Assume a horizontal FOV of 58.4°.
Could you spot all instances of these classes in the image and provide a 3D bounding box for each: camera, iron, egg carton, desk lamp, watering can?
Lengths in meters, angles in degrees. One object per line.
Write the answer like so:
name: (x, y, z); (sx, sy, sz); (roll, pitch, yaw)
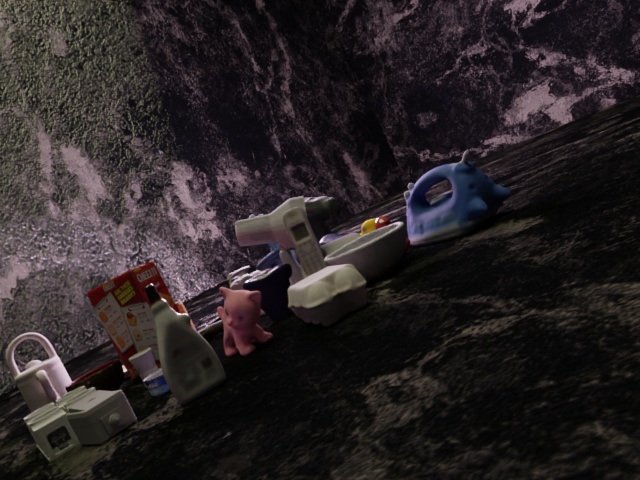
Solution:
camera: (-0.184, 0.118, 1.593); (0.137, 0.101, 0.143); (-27, 4, -12)
iron: (0.237, -0.077, 1.135); (0.119, 0.141, 0.257); (-28, 4, -36)
egg carton: (0.012, 0.087, 0.910); (0.107, 0.069, 0.150); (-27, 4, -20)
desk lamp: (-0.088, 0.029, 1.292); (0.203, 0.213, 0.118); (-26, 4, -2)
watering can: (-0.626, 0.301, 1.275); (0.172, 0.194, 0.101); (-23, 5, 37)

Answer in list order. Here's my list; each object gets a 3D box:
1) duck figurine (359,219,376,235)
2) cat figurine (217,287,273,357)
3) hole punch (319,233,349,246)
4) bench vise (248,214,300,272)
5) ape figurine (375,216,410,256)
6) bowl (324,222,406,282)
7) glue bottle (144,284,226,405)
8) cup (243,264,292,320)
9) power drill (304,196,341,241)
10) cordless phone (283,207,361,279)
duck figurine: (0.134, -0.009, 1.324); (0.104, 0.086, 0.077); (-25, 4, 13)
cat figurine: (-0.135, 0.128, 0.956); (0.067, 0.118, 0.127); (-28, 5, -35)
hole punch: (0.066, 0.016, 1.399); (0.101, 0.091, 0.109); (-24, 4, 26)
bench vise: (-0.096, 0.017, 1.483); (0.207, 0.220, 0.122); (-23, 5, 37)
ape figurine: (0.139, -0.005, 1.169); (0.078, 0.092, 0.076); (-26, 4, 0)
bowl: (0.095, 0.033, 1.070); (0.167, 0.075, 0.167); (-26, 4, 2)
glue bottle: (-0.203, 0.140, 0.810); (0.078, 0.173, 0.037); (-28, 4, -28)
cup: (-0.085, 0.104, 1.141); (0.091, 0.095, 0.118); (-22, 5, 43)
power drill: (-0.017, -0.022, 1.585); (0.229, 0.208, 0.076); (-22, 5, 43)
cordless phone: (0.011, 0.004, 1.188); (0.147, 0.185, 0.094); (-25, 4, 5)
